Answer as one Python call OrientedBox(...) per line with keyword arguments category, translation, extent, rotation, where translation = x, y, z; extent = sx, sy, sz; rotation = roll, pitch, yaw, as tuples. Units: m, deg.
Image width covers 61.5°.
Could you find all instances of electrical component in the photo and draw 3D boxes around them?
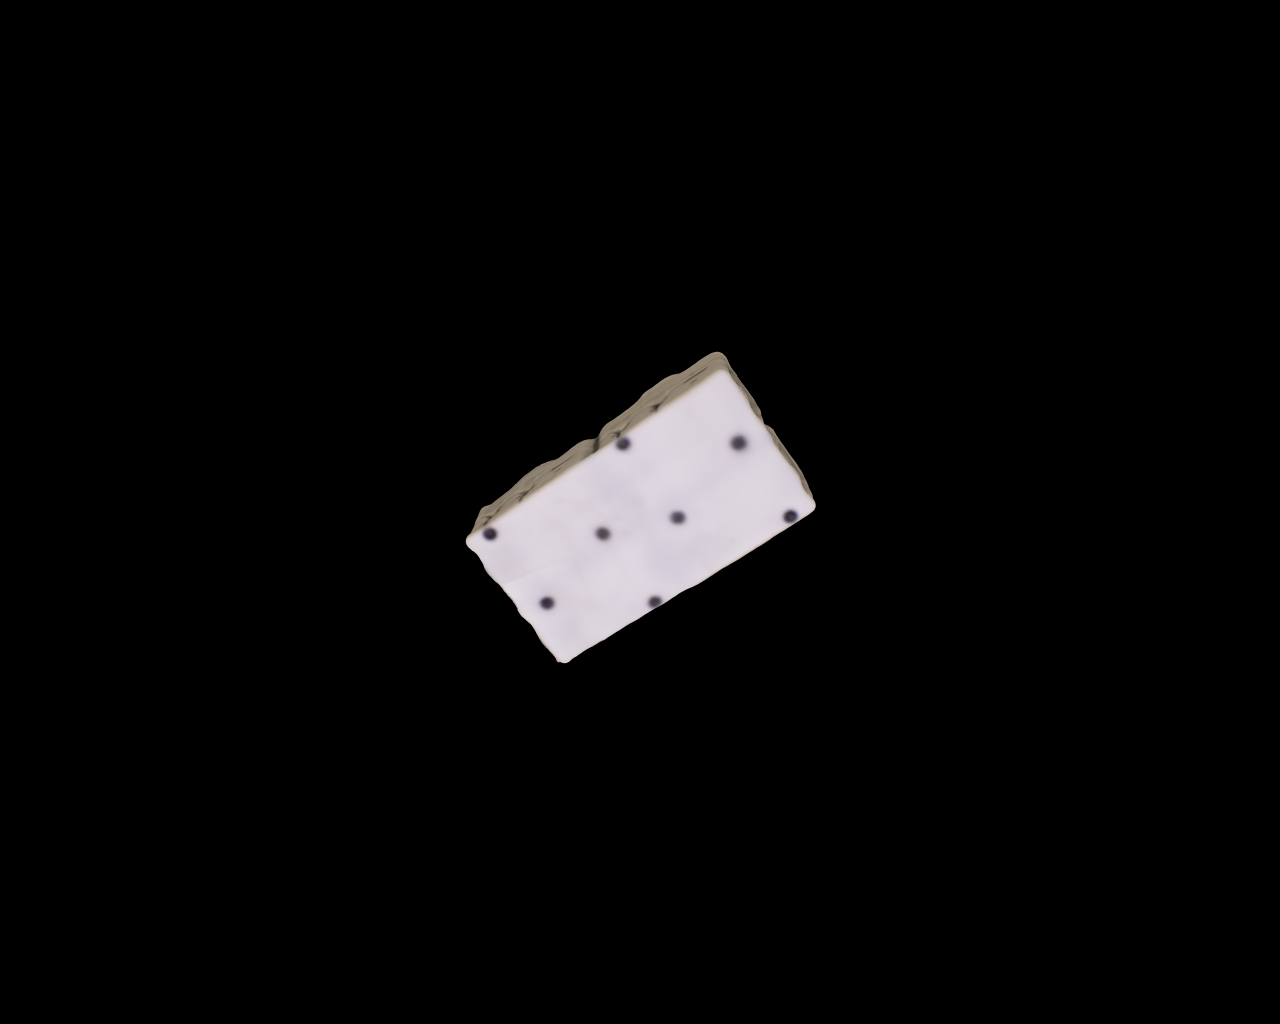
OrientedBox(category="electrical component", translation=(0.001, -0.003, 0.650), extent=(0.186, 0.105, 0.060), rotation=(-33, 16, 11))
